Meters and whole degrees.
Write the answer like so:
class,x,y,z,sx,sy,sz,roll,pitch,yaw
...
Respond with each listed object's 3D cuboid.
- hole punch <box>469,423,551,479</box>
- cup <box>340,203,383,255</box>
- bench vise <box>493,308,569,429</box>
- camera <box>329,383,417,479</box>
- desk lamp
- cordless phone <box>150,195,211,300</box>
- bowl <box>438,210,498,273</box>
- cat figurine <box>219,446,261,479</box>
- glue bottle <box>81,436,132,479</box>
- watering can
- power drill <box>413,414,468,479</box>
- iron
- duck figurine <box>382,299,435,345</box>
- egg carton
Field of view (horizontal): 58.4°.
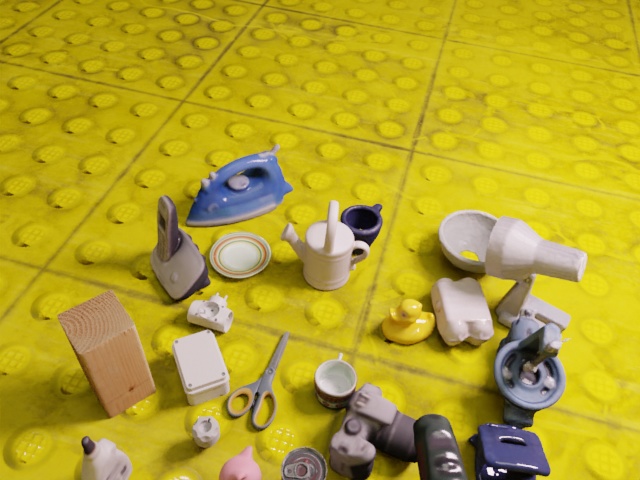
class,x,y,z,sx,sy,sz,roll,pitch,yaw
hole punch,0.306,0.346,0.930,0.108,0.091,0.101,8,47,3
cup,0.095,-0.023,1.258,0.091,0.095,0.118,32,52,24
bench vise,0.356,0.191,0.992,0.121,0.220,0.207,-1,47,-6
camera,0.100,0.317,0.933,0.136,0.101,0.143,21,49,15
desk lamp,0.411,0.074,1.111,0.202,0.214,0.118,28,51,21
cordless phone,-0.283,0.014,1.130,0.094,0.185,0.147,-27,54,-27
bowl,0.335,0.015,1.256,0.167,0.075,0.167,2,47,-2
cat figurine,-0.134,0.375,0.848,0.067,0.118,0.128,35,54,26
glue bottle,-0.321,0.329,0.838,0.037,0.173,0.078,18,48,13
watering can,0.010,0.006,1.156,0.173,0.194,0.100,-9,48,-12
power drill,0.165,0.378,0.807,0.075,0.208,0.229,1,47,-3
iron,-0.191,-0.127,1.301,0.259,0.141,0.118,-24,53,-25
duck figurine,0.175,0.149,1.108,0.104,0.086,0.077,-3,47,-8
egg carton,0.278,0.140,1.137,0.107,0.069,0.150,-1,47,-5
